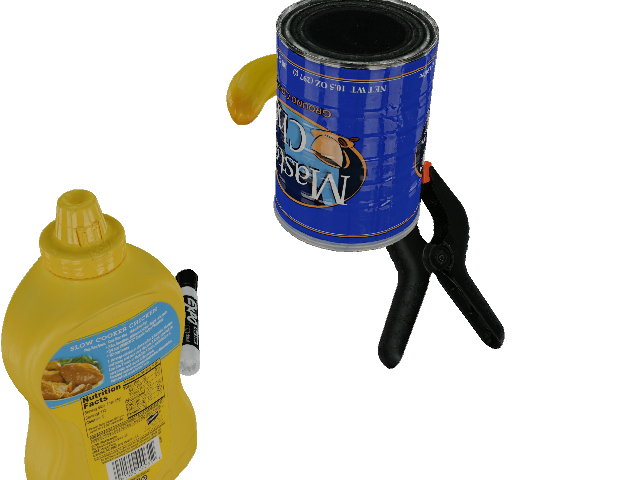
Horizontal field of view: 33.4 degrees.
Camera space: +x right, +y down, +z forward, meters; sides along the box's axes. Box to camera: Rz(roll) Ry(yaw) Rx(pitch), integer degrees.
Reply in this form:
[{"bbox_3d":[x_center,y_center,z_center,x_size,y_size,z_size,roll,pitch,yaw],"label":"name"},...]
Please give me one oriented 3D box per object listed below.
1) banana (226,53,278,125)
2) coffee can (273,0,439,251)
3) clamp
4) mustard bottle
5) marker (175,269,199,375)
[{"bbox_3d":[-0.036,-0.143,0.981,0.070,0.037,0.197,37,29,20],"label":"banana"},{"bbox_3d":[0.021,-0.078,0.707,0.103,0.140,0.103,2,37,-1],"label":"coffee can"},{"bbox_3d":[0.084,0.023,0.887,0.120,0.171,0.039,-17,-1,-33],"label":"clamp"},{"bbox_3d":[-0.115,0.058,0.555,0.096,0.192,0.058,-24,43,-30],"label":"mustard bottle"},{"bbox_3d":[-0.107,0.062,0.852,0.020,0.020,0.121,0,34,-7],"label":"marker"}]
